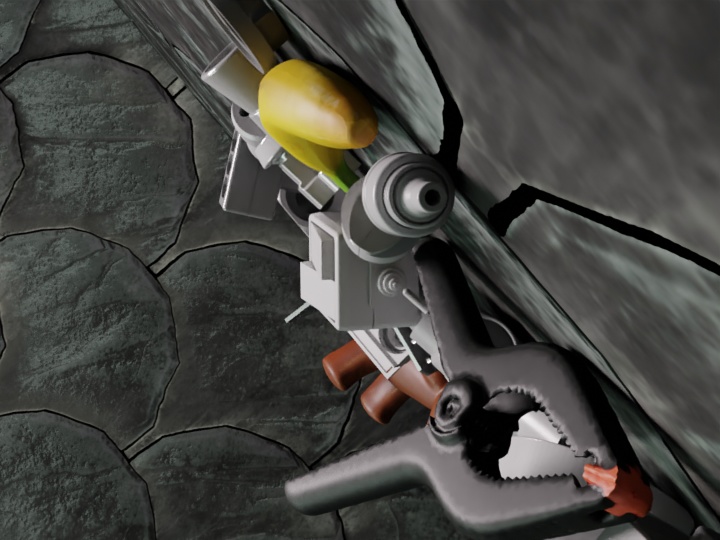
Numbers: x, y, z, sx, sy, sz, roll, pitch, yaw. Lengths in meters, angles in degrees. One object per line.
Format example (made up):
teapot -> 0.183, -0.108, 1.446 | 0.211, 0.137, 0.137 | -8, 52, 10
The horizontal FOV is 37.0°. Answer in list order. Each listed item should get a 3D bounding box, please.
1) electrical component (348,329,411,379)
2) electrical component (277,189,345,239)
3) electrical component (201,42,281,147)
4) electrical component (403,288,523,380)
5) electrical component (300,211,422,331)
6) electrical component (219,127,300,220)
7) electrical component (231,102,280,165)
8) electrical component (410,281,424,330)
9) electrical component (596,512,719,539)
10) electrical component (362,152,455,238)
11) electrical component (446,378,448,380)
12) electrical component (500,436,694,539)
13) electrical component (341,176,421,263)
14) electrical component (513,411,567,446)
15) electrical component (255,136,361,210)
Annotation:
electrical component -> 0.019, 0.026, 0.979 | 0.121, 0.078, 0.063 | 50, -160, 17
electrical component -> -0.036, -0.058, 0.873 | 0.089, 0.050, 0.055 | 50, 178, 3
electrical component -> -0.055, -0.105, 0.633 | 0.065, 0.044, 0.044 | 46, 179, -19
electrical component -> 0.056, 0.038, 0.617 | 0.079, 0.043, 0.077 | 41, 180, 10
electrical component -> 0.000, 0.000, 0.672 | 0.096, 0.061, 0.061 | -142, 50, -71
electrical component -> -0.059, -0.079, 0.804 | 0.076, 0.083, 0.047 | 12, -173, -13
electrical component -> -0.062, -0.102, 0.738 | 0.045, 0.045, 0.055 | 49, 177, 14
electrical component -> 0.042, 0.017, 0.725 | 0.078, 0.040, 0.040 | 49, 178, 30
electrical component -> 0.143, 0.144, 0.451 | 0.108, 0.060, 0.108 | 33, -174, -4
electrical component -> 0.022, -0.030, 0.428 | 0.035, 0.035, 0.061 | 50, 176, -11
electrical component -> 0.073, 0.058, 0.808 | 0.046, 0.040, 0.040 | 55, 177, -6
electrical component -> 0.111, 0.139, 0.562 | 0.108, 0.060, 0.108 | 24, 162, 9
electrical component -> 0.012, -0.027, 0.543 | 0.043, 0.043, 0.081 | 50, 178, 2
electrical component -> 0.107, 0.086, 0.605 | 0.046, 0.040, 0.040 | 40, 171, 48
electrical component -> -0.033, -0.071, 0.687 | 0.055, 0.048, 0.066 | 43, 178, -4
